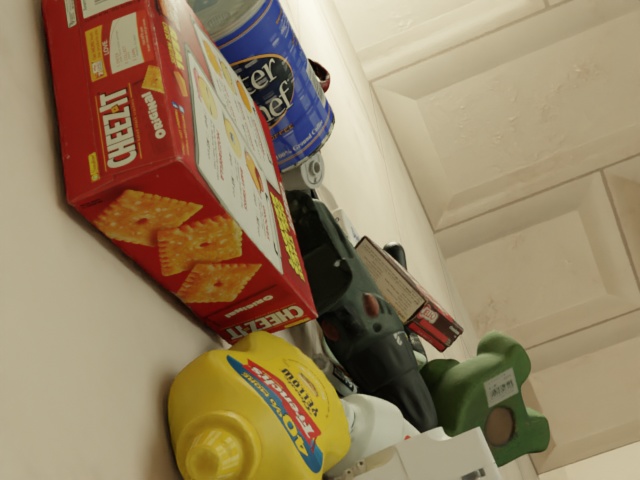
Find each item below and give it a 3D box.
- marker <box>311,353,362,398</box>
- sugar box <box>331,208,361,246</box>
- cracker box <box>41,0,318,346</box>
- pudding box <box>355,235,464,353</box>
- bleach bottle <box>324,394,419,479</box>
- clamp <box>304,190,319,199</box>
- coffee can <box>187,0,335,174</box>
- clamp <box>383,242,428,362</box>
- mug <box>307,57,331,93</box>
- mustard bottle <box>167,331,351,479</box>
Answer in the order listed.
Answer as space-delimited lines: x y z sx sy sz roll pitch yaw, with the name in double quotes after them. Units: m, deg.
0.017 0.128 0.958 0.121 0.020 0.020 52 19 -60 "marker"
0.039 0.061 1.153 0.093 0.048 0.176 55 14 -50 "sugar box"
-0.081 -0.050 0.642 0.213 0.072 0.164 55 18 -59 "cracker box"
0.084 0.055 1.075 0.114 0.039 0.090 45 4 39 "pudding box"
0.058 0.204 0.857 0.250 0.068 0.102 51 60 -42 "bleach bottle"
-0.007 0.001 1.048 0.120 0.039 0.171 58 11 -71 "clamp"
-0.060 -0.132 0.838 0.103 0.103 0.140 -100 166 -48 "coffee can"
0.094 0.117 1.189 0.210 0.036 0.164 -105 -169 -47 "clamp"
-0.047 -0.153 0.948 0.081 0.117 0.093 -108 -153 -50 "mug"
-0.037 0.103 0.585 0.096 0.058 0.191 53 9 6 "mustard bottle"
